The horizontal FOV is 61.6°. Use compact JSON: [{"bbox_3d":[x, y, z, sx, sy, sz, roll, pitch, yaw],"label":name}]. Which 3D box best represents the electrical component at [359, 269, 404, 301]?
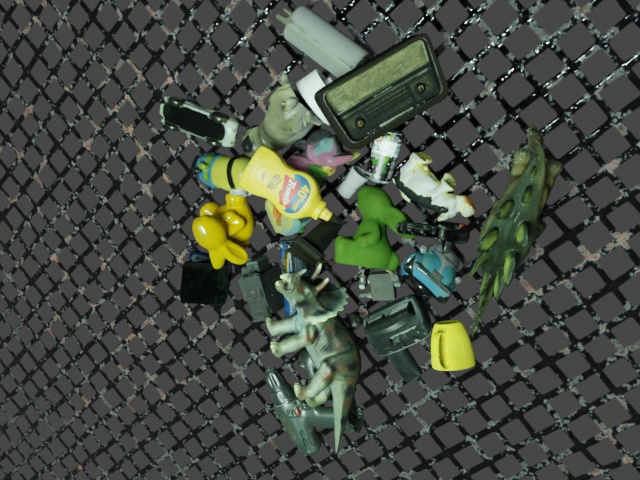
[{"bbox_3d":[0.130,0.096,1.163,0.102,0.045,0.078,1,102,20],"label":"electrical component"}]

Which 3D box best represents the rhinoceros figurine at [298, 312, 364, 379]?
[{"bbox_3d":[0.031,0.241,1.223,0.190,0.073,0.112,-44,79,23],"label":"rhinoceros figurine"}]

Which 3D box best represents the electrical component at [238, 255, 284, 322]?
[{"bbox_3d":[-0.129,0.106,1.221,0.058,0.115,0.134,-12,100,20],"label":"electrical component"}]

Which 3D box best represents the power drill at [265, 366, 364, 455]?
[{"bbox_3d":[-0.012,0.392,1.267,0.207,0.086,0.231,-15,99,18],"label":"power drill"}]

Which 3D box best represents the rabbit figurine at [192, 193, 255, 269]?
[{"bbox_3d":[-0.225,-0.017,1.196,0.122,0.173,0.162,-10,95,18],"label":"rabbit figurine"}]

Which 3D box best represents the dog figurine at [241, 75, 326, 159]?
[{"bbox_3d":[-0.098,-0.228,1.106,0.190,0.172,0.121,-36,78,16],"label":"dog figurine"}]

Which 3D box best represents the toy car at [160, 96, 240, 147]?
[{"bbox_3d":[-0.276,-0.268,1.219,0.202,0.056,0.073,22,115,15],"label":"toy car"}]

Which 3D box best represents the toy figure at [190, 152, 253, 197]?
[{"bbox_3d":[-0.211,-0.152,1.190,0.180,0.082,0.089,24,142,32],"label":"toy figure"}]

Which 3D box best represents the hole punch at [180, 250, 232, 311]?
[{"bbox_3d":[-0.274,0.091,1.296,0.116,0.092,0.142,8,104,-12],"label":"hole punch"}]

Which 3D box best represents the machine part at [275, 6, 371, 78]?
[{"bbox_3d":[0.014,-0.388,1.073,0.243,0.079,0.079,38,112,8],"label":"machine part"}]

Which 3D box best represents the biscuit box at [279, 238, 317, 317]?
[{"bbox_3d":[-0.046,0.099,1.208,0.059,0.063,0.202,18,114,61],"label":"biscuit box"}]

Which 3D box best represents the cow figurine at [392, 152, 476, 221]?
[{"bbox_3d":[0.225,-0.091,1.072,0.167,0.068,0.098,45,118,8],"label":"cow figurine"}]

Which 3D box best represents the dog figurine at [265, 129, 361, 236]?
[{"bbox_3d":[-0.014,-0.123,1.132,0.219,0.108,0.191,-18,96,20],"label":"dog figurine"}]

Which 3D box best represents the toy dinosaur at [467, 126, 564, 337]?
[{"bbox_3d":[0.339,0.002,0.985,0.105,0.198,0.470,22,142,25],"label":"toy dinosaur"}]

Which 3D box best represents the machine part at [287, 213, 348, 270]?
[{"bbox_3d":[-0.002,-0.003,1.147,0.084,0.139,0.039,38,157,20],"label":"machine part"}]

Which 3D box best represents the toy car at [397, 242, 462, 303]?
[{"bbox_3d":[0.227,0.058,1.078,0.109,0.161,0.103,43,84,1],"label":"toy car"}]

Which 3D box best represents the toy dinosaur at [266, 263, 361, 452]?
[{"bbox_3d":[0.015,0.232,1.127,0.192,0.131,0.404,-28,100,4],"label":"toy dinosaur"}]

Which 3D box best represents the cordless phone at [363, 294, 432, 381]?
[{"bbox_3d":[0.192,0.222,1.164,0.147,0.089,0.184,-30,103,23],"label":"cordless phone"}]

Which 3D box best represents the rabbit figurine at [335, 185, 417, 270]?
[{"bbox_3d":[0.113,-0.028,1.104,0.159,0.121,0.170,7,90,25],"label":"rabbit figurine"}]

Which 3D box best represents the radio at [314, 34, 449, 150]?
[{"bbox_3d":[0.117,-0.274,1.012,0.230,0.073,0.131,-30,109,2],"label":"radio"}]
